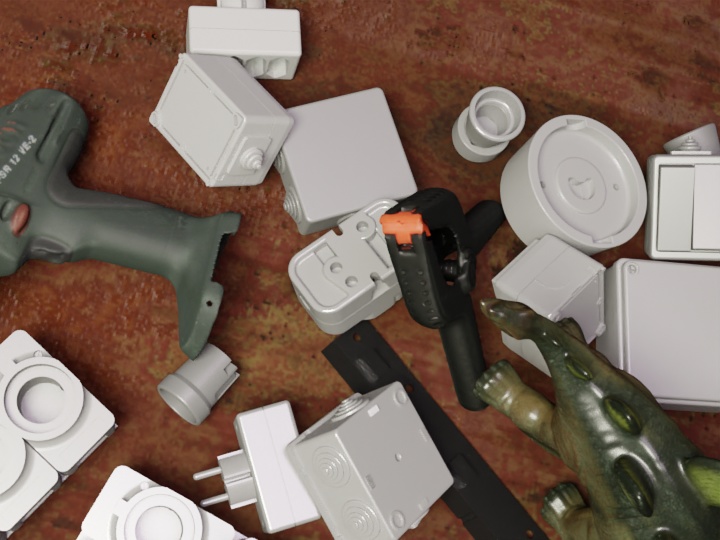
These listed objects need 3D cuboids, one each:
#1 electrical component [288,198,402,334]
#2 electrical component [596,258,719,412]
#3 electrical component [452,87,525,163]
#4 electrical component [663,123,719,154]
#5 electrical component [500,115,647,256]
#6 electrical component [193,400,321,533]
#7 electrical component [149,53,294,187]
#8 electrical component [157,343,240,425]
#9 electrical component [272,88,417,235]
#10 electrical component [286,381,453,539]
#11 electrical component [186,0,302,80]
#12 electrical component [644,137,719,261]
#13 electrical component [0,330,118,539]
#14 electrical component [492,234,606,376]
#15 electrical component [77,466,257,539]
[{"bbox_3d":[0.000,0.000,0.782,0.095,0.059,0.053,-35,69,-9],"label":"electrical component"},{"bbox_3d":[0.241,0.052,0.829,0.109,0.056,0.108,5,75,-11],"label":"electrical component"},{"bbox_3d":[0.099,-0.112,0.841,0.045,0.055,0.045,3,76,-11],"label":"electrical component"},{"bbox_3d":[0.282,-0.082,0.880,0.044,0.044,0.065,-22,86,-16],"label":"electrical component"},{"bbox_3d":[0.160,-0.058,0.833,0.108,0.060,0.108,9,68,-23],"label":"electrical component"},{"bbox_3d":[-0.076,0.142,0.744,0.076,0.047,0.083,-15,80,-12],"label":"electrical component"},{"bbox_3d":[-0.093,-0.104,0.775,0.061,0.061,0.096,-8,48,-50],"label":"electrical component"},{"bbox_3d":[-0.113,0.079,0.757,0.040,0.040,0.046,43,66,1],"label":"electrical component"},{"bbox_3d":[-0.015,-0.080,0.812,0.100,0.048,0.099,-16,80,-15],"label":"electrical component"},{"bbox_3d":[0.010,0.134,0.737,0.100,0.048,0.099,-31,93,-51],"label":"electrical component"},{"bbox_3d":[-0.091,-0.191,0.825,0.083,0.047,0.075,-1,76,-12],"label":"electrical component"},{"bbox_3d":[0.256,-0.055,0.834,0.062,0.061,0.096,1,95,10],"label":"electrical component"},{"bbox_3d":[-0.245,0.124,0.706,0.089,0.061,0.150,43,72,1],"label":"electrical component"},{"bbox_3d":[0.140,0.029,0.801,0.062,0.096,0.061,-41,55,-20],"label":"electrical component"},{"bbox_3d":[-0.105,0.220,0.712,0.186,0.060,0.105,30,72,-3],"label":"electrical component"}]
